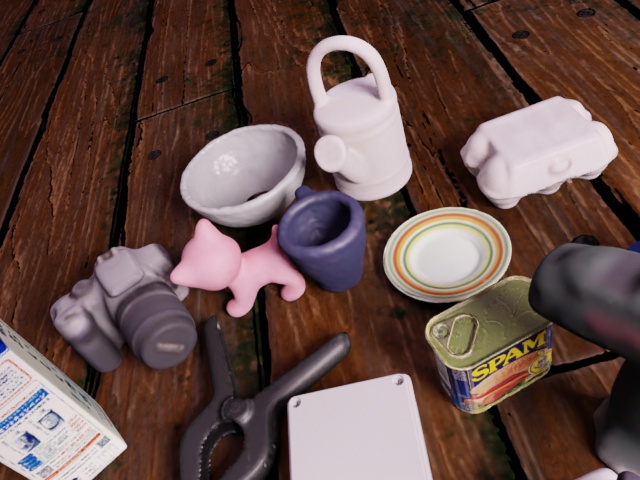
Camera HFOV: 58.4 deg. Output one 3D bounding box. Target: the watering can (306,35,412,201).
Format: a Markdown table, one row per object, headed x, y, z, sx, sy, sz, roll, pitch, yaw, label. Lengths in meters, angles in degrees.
| x | y | z | sx | sy | sz | roll | pitch | yaw | label |
| --- | --- | --- | --- | --- | --- | --- | --- | --- | --- |
| 0.043 | -0.142 | 0.667 | 0.100 | 0.194 | 0.172 | -13 | 45 | 10 | watering can |

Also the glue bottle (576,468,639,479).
| x | y | z | sx | sy | sz | roll | pitch | yaw | label |
| --- | --- | --- | --- | --- | --- | --- | --- | --- | --- |
| 0.172 | 0.171 | 0.333 | 0.037 | 0.173 | 0.078 | -25 | 44 | -2 | glue bottle |

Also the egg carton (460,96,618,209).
| x | y | z | sx | sy | sz | roll | pitch | yaw | label |
| --- | --- | --- | --- | --- | --- | --- | --- | --- | --- |
| 0.240 | -0.097 | 0.637 | 0.150 | 0.070 | 0.107 | -21 | 44 | 2 | egg carton |

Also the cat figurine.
| x | y | z | sx | sy | sz | roll | pitch | yaw | label |
| --- | --- | --- | --- | --- | --- | --- | --- | --- | --- |
| -0.091 | 0.022 | 0.617 | 0.128 | 0.118 | 0.067 | -20 | 44 | 2 | cat figurine |

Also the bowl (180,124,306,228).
| x | y | z | sx | sy | sz | roll | pitch | yaw | label |
| --- | --- | --- | --- | --- | --- | --- | --- | --- | --- |
| -0.089 | -0.071 | 0.736 | 0.167 | 0.075 | 0.167 | -11 | 45 | 11 | bowl |

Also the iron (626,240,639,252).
| x | y | z | sx | sy | sz | roll | pitch | yaw | label |
| --- | --- | --- | --- | --- | --- | --- | --- | --- | --- |
| 0.351 | 0.025 | 0.426 | 0.257 | 0.142 | 0.119 | 25 | 61 | 37 | iron |

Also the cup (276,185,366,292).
| x | y | z | sx | sy | sz | roll | pitch | yaw | label |
| --- | --- | --- | --- | --- | --- | --- | --- | --- | --- |
| 0.006 | 0.002 | 0.615 | 0.091 | 0.095 | 0.117 | -25 | 44 | -3 | cup |

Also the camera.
| x | y | z | sx | sy | sz | roll | pitch | yaw | label |
| --- | --- | --- | --- | --- | --- | --- | --- | --- | --- |
| -0.205 | 0.081 | 0.618 | 0.143 | 0.101 | 0.136 | -36 | 46 | -14 | camera |

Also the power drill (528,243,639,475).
| x | y | z | sx | sy | sz | roll | pitch | yaw | label |
| --- | --- | --- | --- | --- | --- | --- | --- | --- | --- |
| 0.239 | 0.097 | 0.352 | 0.076 | 0.209 | 0.228 | -41 | 47 | -19 | power drill |
